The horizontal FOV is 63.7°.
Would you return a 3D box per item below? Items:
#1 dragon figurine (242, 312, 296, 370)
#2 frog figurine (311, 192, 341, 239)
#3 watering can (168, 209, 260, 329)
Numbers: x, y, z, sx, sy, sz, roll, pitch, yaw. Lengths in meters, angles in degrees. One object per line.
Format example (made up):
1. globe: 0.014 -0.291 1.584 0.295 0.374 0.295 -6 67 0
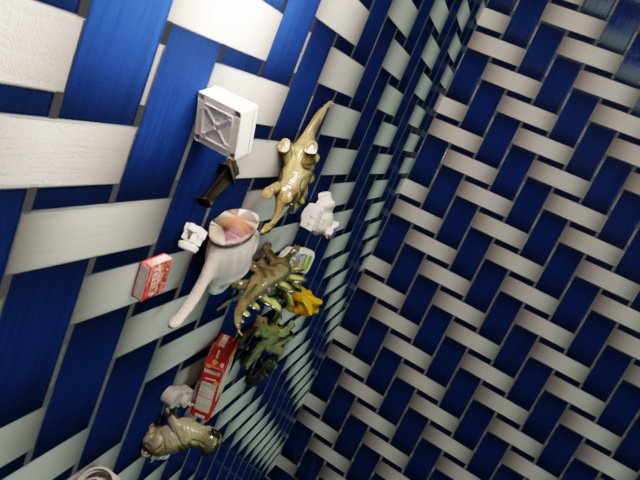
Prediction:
1. dragon figurine: -0.221 0.418 2.041 0.246 0.123 0.400 -32 146 -35
2. frog figurine: 0.006 -0.097 1.925 0.139 0.122 0.157 -37 115 -40
3. watering can: -0.248 0.057 1.277 0.354 0.104 0.219 -47 157 -48
